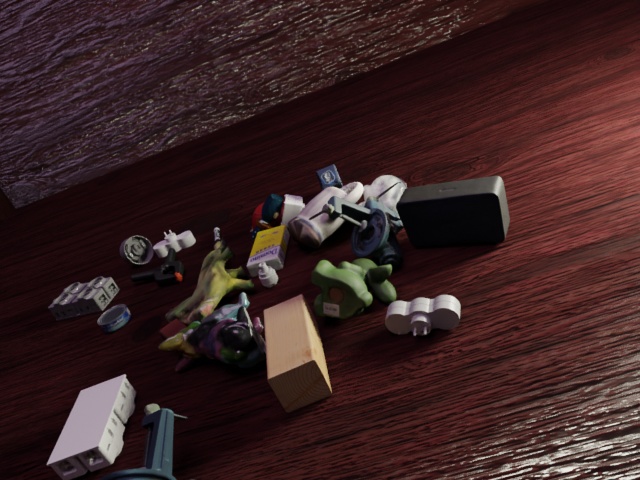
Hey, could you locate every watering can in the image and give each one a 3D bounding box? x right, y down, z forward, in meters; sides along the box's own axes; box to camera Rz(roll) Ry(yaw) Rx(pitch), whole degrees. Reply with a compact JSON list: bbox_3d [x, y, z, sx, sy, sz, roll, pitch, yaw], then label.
[{"bbox_3d":[0.004,-0.072,1.440,0.227,0.103,0.346,-43,11,-17],"label":"watering can"}]

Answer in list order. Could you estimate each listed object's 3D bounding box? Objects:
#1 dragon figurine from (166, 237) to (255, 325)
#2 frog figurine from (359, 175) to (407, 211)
[{"bbox_3d":[-0.311,0.120,1.354,0.244,0.121,0.412,-38,20,-11],"label":"dragon figurine"},{"bbox_3d":[0.153,-0.101,1.360,0.160,0.120,0.140,-21,43,-20],"label":"frog figurine"}]
